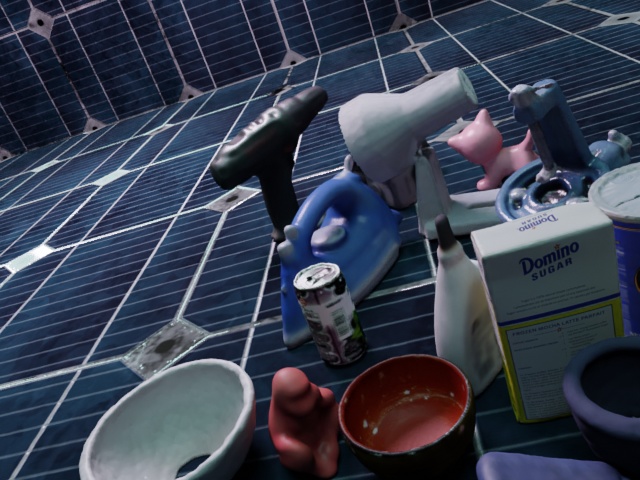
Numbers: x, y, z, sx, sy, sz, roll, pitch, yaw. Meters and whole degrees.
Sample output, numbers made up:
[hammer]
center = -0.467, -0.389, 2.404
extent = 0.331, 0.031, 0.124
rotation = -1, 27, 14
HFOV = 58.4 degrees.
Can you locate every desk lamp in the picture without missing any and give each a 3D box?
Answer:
[desk lamp]
center = 0.148, -0.115, 0.782
extent = 0.202, 0.214, 0.118
rotation = -9, 28, 23

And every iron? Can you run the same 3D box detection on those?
[iron]
center = 0.007, 0.003, 0.734
extent = 0.118, 0.142, 0.259
rotation = -1, 31, 35

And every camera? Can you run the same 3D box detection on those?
[camera]
center = 0.128, -0.133, 0.963
extent = 0.137, 0.101, 0.142
rotation = -30, 27, -20

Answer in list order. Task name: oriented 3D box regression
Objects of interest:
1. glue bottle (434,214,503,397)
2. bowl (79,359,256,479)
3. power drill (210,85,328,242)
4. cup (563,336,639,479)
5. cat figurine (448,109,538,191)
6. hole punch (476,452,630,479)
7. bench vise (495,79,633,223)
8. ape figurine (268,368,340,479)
[glue bottle]
center = 0.127, 0.053, 0.510
extent = 0.078, 0.173, 0.037
rotation = -37, 30, -32
[bowl]
center = -0.127, 0.193, 0.532
extent = 0.167, 0.075, 0.167
rotation = -16, 26, 8
[power drill]
center = -0.056, -0.115, 0.933
extent = 0.230, 0.209, 0.075
rotation = -31, 28, -23
[cup]
center = 0.230, 0.122, 0.391
extent = 0.118, 0.095, 0.091
rotation = -25, 26, -10
[cat figurine]
center = 0.262, -0.136, 0.853
extent = 0.127, 0.118, 0.067
rotation = 2, 33, 38
[hole punch]
center = 0.153, 0.179, 0.339
extent = 0.101, 0.091, 0.108
rotation = -17, 26, 7
[bench vise]
center = 0.264, -0.086, 0.634
extent = 0.121, 0.220, 0.208
rotation = 3, 34, 39
[ape figurine]
center = -0.017, 0.154, 0.508
extent = 0.078, 0.092, 0.075
rotation = -37, 30, -32
